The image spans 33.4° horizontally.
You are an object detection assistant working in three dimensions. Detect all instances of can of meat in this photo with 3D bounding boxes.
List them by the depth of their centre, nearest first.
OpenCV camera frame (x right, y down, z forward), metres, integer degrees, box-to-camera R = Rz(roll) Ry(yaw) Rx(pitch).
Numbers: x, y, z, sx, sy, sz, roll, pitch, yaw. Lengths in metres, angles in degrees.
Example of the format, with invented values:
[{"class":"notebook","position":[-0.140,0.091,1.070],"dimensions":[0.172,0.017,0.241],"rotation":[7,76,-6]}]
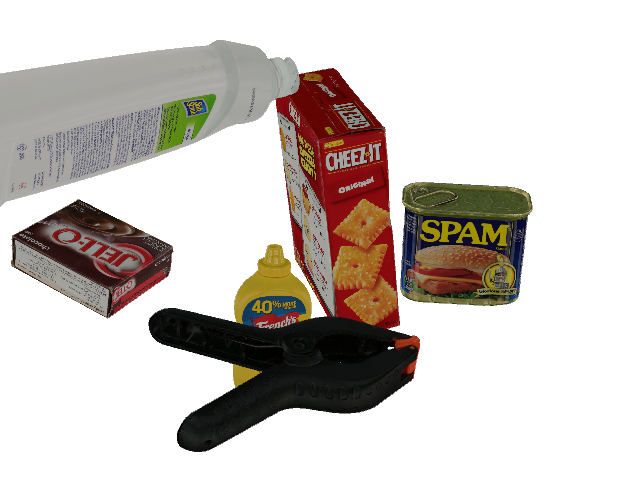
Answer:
[{"class":"can of meat","position":[0.114,0.004,0.860],"dimensions":[0.102,0.084,0.057],"rotation":[4,25,5]}]

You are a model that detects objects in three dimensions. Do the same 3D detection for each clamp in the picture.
[{"class":"clamp","position":[-0.019,0.083,0.651],"dimensions":[0.171,0.039,0.120],"rotation":[0,38,-9]}]

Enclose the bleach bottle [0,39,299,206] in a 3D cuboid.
[{"class":"bleach bottle","position":[-0.135,-0.094,0.787],"dimensions":[0.250,0.068,0.103],"rotation":[-15,-24,-24]}]

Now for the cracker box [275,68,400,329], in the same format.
[{"class":"cracker box","position":[0.017,-0.038,1.034],"dimensions":[0.072,0.214,0.164],"rotation":[-13,31,-12]}]

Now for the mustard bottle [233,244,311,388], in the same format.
[{"class":"mustard bottle","position":[-0.059,0.097,1.329],"dimensions":[0.096,0.192,0.058],"rotation":[-1,20,-9]}]

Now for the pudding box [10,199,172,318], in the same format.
[{"class":"pudding box","position":[-0.203,0.014,0.948],"dimensions":[0.114,0.039,0.089],"rotation":[23,32,20]}]
